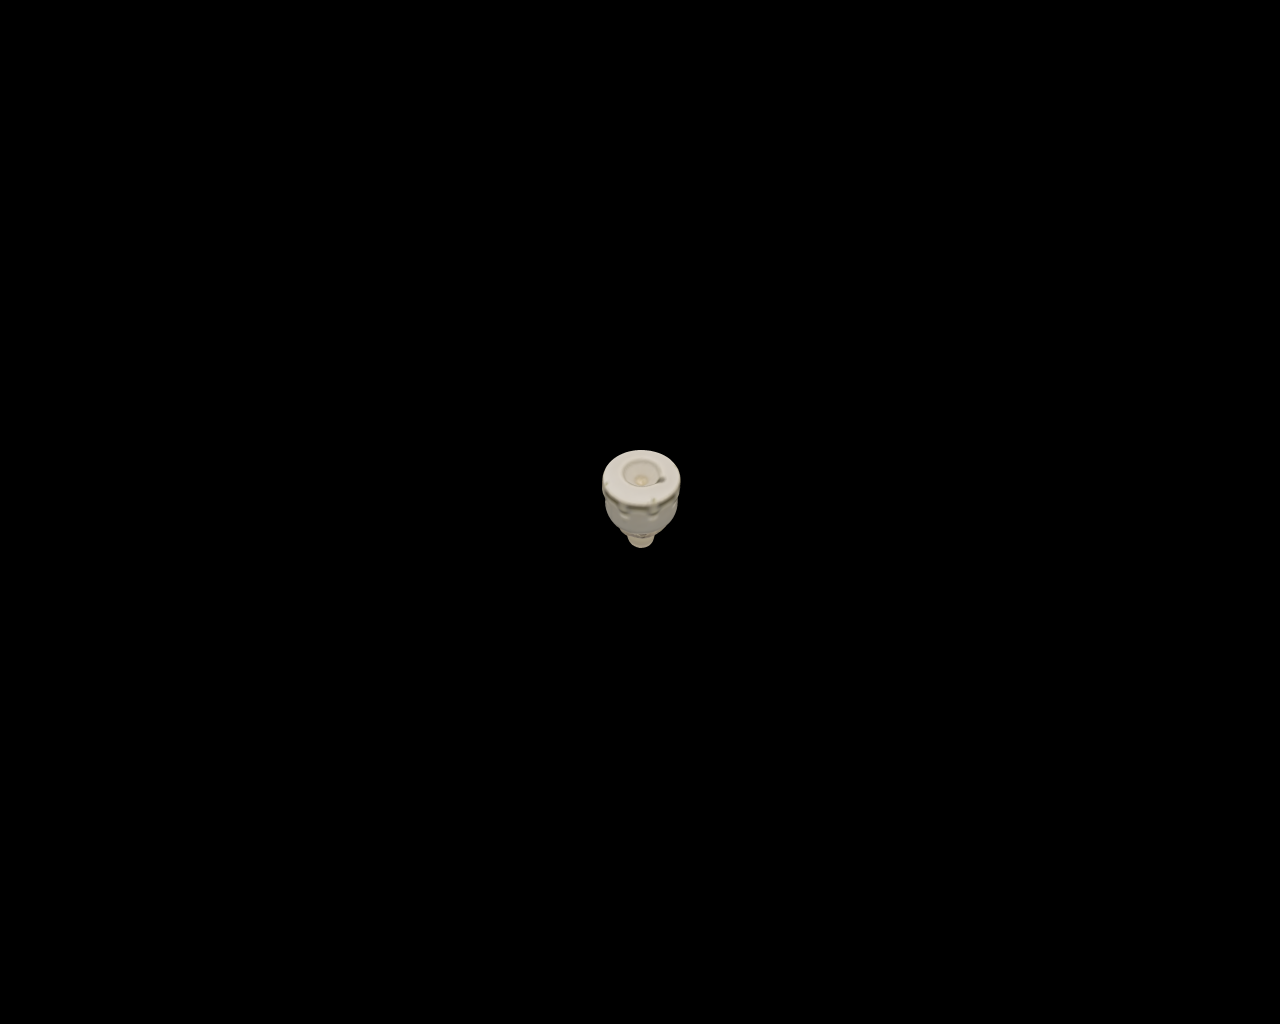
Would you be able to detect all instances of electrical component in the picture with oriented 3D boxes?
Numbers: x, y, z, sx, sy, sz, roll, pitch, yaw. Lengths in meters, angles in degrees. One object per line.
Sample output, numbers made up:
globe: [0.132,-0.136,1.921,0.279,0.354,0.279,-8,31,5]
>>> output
electrical component: [0.001,-0.003,0.650,0.048,0.048,0.062,0,-44,0]
